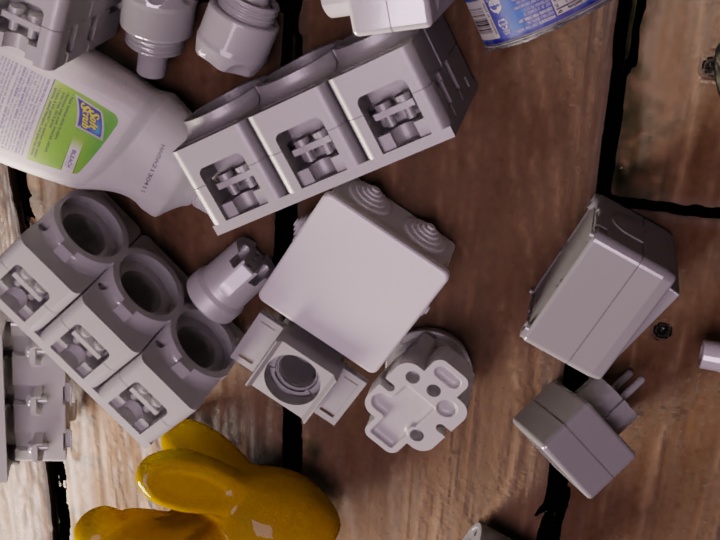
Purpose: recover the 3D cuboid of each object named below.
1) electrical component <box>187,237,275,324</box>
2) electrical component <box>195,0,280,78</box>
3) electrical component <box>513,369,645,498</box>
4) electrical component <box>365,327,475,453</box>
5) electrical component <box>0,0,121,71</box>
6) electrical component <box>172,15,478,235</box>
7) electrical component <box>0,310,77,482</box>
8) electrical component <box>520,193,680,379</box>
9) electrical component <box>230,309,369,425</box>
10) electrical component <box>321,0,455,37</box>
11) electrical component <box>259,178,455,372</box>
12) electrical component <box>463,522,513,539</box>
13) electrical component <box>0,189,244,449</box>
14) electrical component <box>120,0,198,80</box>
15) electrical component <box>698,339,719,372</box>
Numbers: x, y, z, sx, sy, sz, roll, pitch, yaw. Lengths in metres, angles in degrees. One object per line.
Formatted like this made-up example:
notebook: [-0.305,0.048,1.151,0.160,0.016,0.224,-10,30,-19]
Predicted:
electrical component: [-0.083,0.006,0.696,0.046,0.040,0.040,-40,100,22]
electrical component: [-0.066,-0.145,0.613,0.043,0.043,0.062,28,118,0]
electrical component: [0.145,0.091,0.667,0.077,0.066,0.047,-43,100,-1]
electrical component: [0.040,0.072,0.685,0.058,0.057,0.078,39,119,-6]
electrical component: [-0.170,-0.158,0.607,0.050,0.089,0.055,25,119,2]
electrical component: [-0.020,-0.088,0.602,0.150,0.089,0.061,-21,109,23]
electrical component: [-0.233,0.076,0.755,0.063,0.078,0.121,2,118,-11]
electrical component: [0.139,0.016,0.628,0.061,0.061,0.096,29,119,-1]
electrical component: [-0.036,0.057,0.694,0.081,0.063,0.042,34,118,-4]
electrical component: [0.002,-0.144,0.526,0.077,0.065,0.047,-3,114,19]
electrical component: [0.000,0.000,0.664,0.100,0.048,0.099,34,119,-3]
electrical component: [0.093,0.209,0.742,0.047,0.055,0.055,25,119,-3]
electrical component: [-0.154,0.025,0.692,0.062,0.089,0.150,-37,102,31]
electrical component: [-0.119,-0.143,0.628,0.043,0.043,0.062,19,125,5]
electrical component: [0.233,0.055,0.633,0.062,0.043,0.043,10,118,11]
